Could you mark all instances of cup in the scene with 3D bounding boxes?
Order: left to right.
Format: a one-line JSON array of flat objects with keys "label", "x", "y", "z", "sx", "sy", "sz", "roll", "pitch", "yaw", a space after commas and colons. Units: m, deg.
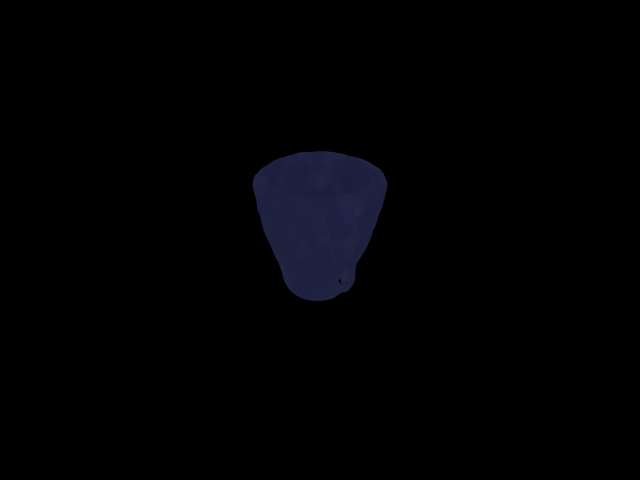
[{"label": "cup", "x": 0.004, "y": 0.001, "z": 0.400, "sx": 0.092, "sy": 0.095, "sz": 0.117, "roll": -7, "pitch": 31, "yaw": -12}]
